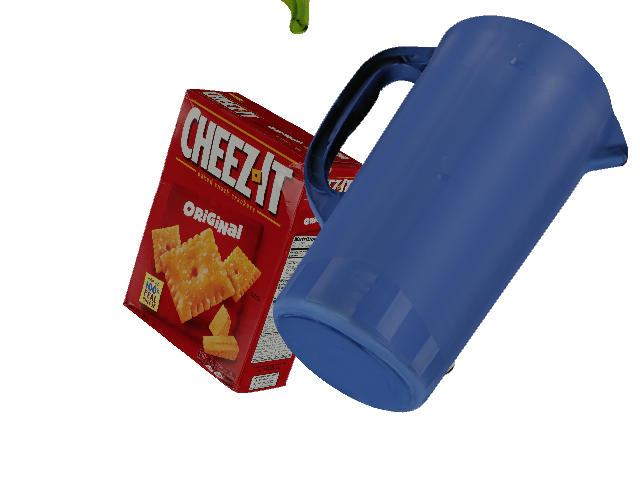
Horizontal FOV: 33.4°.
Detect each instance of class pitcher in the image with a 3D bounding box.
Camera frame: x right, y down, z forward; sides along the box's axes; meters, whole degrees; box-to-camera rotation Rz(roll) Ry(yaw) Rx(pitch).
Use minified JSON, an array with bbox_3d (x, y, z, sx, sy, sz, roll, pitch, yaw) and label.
[{"bbox_3d":[0.067,-0.021,0.681,0.145,0.242,0.149,46,-25,-22],"label":"pitcher"}]

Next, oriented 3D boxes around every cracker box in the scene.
[{"bbox_3d":[-0.074,-0.001,0.917,0.164,0.214,0.071,33,23,35],"label":"cracker box"}]

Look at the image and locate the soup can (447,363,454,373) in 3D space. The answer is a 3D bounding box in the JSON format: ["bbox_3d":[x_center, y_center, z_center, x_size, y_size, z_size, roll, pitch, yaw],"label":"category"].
[{"bbox_3d":[0.115,0.090,1.159,0.068,0.102,0.068,-1,25,0],"label":"soup can"}]

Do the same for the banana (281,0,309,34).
[{"bbox_3d":[-0.075,-0.181,0.670,0.198,0.069,0.037,20,-34,30],"label":"banana"}]
